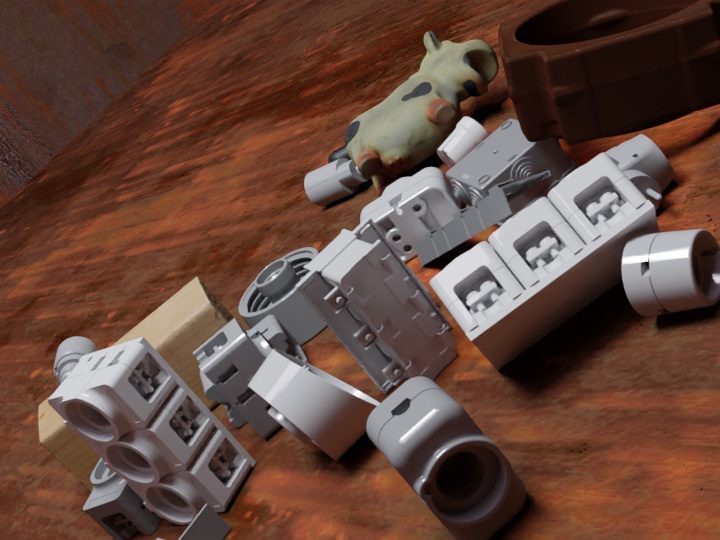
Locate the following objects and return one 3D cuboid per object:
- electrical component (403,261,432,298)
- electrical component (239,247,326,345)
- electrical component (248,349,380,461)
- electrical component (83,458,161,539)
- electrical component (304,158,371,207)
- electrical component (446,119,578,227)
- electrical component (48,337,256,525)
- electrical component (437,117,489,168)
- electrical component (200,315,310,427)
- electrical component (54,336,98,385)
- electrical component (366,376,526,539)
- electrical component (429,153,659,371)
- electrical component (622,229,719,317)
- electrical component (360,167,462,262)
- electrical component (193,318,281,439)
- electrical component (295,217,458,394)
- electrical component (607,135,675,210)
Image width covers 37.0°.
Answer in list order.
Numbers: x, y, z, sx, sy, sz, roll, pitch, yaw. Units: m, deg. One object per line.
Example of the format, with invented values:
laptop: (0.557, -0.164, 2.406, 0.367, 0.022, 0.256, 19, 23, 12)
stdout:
electrical component: (0.010, 0.030, 0.941, 0.061, 0.061, 0.096, -48, 17, -22)
electrical component: (-0.071, 0.024, 1.064, 0.108, 0.060, 0.108, -32, 24, 16)
electrical component: (-0.035, 0.099, 0.830, 0.064, 0.099, 0.099, -50, 24, -9)
electrical component: (-0.201, 0.187, 0.958, 0.050, 0.055, 0.089, -23, 27, 32)
electrical component: (-0.021, -0.107, 1.257, 0.081, 0.043, 0.043, -20, 29, 37)
electrical component: (0.136, -0.091, 0.985, 0.100, 0.048, 0.100, -41, 23, -4)
electrical component: (-0.173, 0.137, 0.889, 0.089, 0.150, 0.061, -17, 29, 41)
electrical component: (0.107, -0.129, 1.113, 0.046, 0.040, 0.040, -47, 24, -6)
electrical component: (-0.098, 0.091, 0.992, 0.089, 0.050, 0.055, -39, 23, 0)
electrical component: (-0.269, 0.094, 1.018, 0.040, 0.040, 0.078, -36, 24, 6)
electrical component: (0.055, 0.118, 0.656, 0.054, 0.095, 0.059, -41, 23, -5)
electrical component: (0.131, -0.006, 0.760, 0.150, 0.089, 0.061, -37, 64, 4)
electrical component: (0.206, 0.001, 0.704, 0.047, 0.055, 0.055, -10, 36, 43)
electrical component: (0.049, -0.053, 1.037, 0.095, 0.053, 0.059, -32, 24, 15)
electrical component: (-0.092, 0.091, 0.932, 0.056, 0.089, 0.050, -40, 23, -3)
electrical component: (0.019, 0.032, 0.837, 0.079, 0.121, 0.063, -44, 26, -13)
electrical component: (0.207, -0.060, 0.830, 0.077, 0.043, 0.079, -37, 23, 3)
